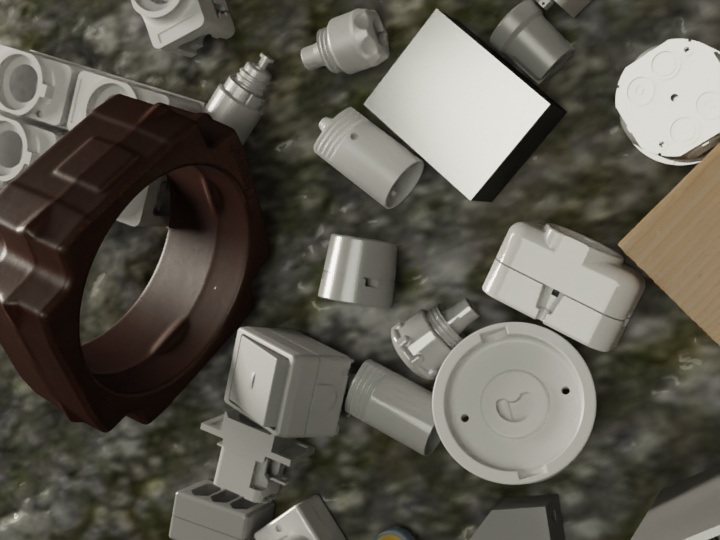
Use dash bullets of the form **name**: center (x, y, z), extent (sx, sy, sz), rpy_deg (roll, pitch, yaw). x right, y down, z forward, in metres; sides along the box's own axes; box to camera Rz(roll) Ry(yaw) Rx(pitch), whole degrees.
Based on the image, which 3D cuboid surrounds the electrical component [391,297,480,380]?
- **electrical component**: center (0.057, 0.045, 0.770), extent (0.062, 0.048, 0.048), rpy_deg (-39, 77, 13)

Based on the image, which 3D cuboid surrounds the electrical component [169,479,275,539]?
- **electrical component**: center (-0.112, 0.214, 0.847), extent (0.066, 0.047, 0.076), rpy_deg (13, 97, 22)

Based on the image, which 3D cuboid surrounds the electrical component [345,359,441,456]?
- **electrical component**: center (0.023, 0.098, 0.786), extent (0.081, 0.043, 0.043), rpy_deg (27, 102, 21)

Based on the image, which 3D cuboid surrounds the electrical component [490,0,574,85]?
- **electrical component**: center (0.119, -0.155, 0.738), extent (0.046, 0.040, 0.040), rpy_deg (47, 108, 9)

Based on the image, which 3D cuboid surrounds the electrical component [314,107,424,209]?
- **electrical component**: center (0.002, -0.086, 0.788), extent (0.081, 0.043, 0.043), rpy_deg (39, 106, 17)

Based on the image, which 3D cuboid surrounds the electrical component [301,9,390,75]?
- **electrical component**: center (-0.013, -0.164, 0.792), extent (0.062, 0.043, 0.043), rpy_deg (-15, 86, 24)

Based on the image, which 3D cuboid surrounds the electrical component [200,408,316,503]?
- **electrical component**: center (-0.082, 0.142, 0.834), extent (0.081, 0.042, 0.063), rpy_deg (19, 101, 22)

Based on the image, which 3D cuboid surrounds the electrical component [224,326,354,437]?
- **electrical component**: center (-0.061, 0.080, 0.799), extent (0.096, 0.061, 0.061), rpy_deg (21, 102, 51)

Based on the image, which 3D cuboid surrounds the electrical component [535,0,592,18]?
- **electrical component**: center (0.124, -0.218, 0.726), extent (0.056, 0.050, 0.089), rpy_deg (-45, 75, 18)

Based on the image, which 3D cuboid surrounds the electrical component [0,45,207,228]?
- **electrical component**: center (-0.229, -0.110, 0.875), extent (0.186, 0.060, 0.105), rpy_deg (19, 100, 23)

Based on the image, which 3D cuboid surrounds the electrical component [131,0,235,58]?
- **electrical component**: center (-0.144, -0.219, 0.839), extent (0.050, 0.056, 0.089), rpy_deg (-22, 83, 23)

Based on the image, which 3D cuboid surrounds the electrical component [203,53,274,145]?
- **electrical component**: center (-0.092, -0.131, 0.828), extent (0.040, 0.040, 0.078), rpy_deg (40, 106, 17)

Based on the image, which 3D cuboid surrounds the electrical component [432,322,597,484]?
- **electrical component**: center (0.108, 0.095, 0.735), extent (0.108, 0.060, 0.108), rpy_deg (-4, 73, 14)

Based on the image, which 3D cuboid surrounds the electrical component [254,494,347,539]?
- **electrical component**: center (-0.047, 0.214, 0.803), extent (0.047, 0.077, 0.065), rpy_deg (-38, 78, 20)

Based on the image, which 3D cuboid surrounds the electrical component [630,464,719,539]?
- **electrical component**: center (0.224, 0.155, 0.623), extent (0.105, 0.186, 0.060), rpy_deg (-30, 80, 22)

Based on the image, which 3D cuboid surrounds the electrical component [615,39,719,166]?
- **electrical component**: center (0.206, -0.108, 0.695), extent (0.080, 0.051, 0.080), rpy_deg (1, 93, 23)

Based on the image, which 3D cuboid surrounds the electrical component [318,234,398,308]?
- **electrical component**: center (0.000, 0.000, 0.787), extent (0.055, 0.055, 0.047), rpy_deg (10, 92, 23)

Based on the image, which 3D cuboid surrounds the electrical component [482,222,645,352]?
- **electrical component**: center (0.140, 0.007, 0.726), extent (0.095, 0.054, 0.059), rpy_deg (28, 103, 20)
